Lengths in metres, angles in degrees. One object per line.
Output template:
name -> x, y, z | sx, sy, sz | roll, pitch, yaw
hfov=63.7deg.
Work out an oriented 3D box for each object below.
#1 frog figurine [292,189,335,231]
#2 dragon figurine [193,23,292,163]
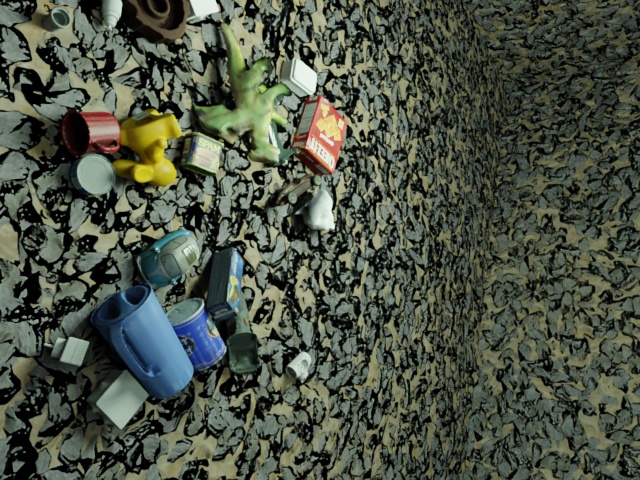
frog figurine -> 0.005, -0.083, 1.651 | 0.157, 0.121, 0.141 | 42, 35, -28
dragon figurine -> -0.222, -0.373, 1.368 | 0.246, 0.120, 0.411 | -37, 87, -28
